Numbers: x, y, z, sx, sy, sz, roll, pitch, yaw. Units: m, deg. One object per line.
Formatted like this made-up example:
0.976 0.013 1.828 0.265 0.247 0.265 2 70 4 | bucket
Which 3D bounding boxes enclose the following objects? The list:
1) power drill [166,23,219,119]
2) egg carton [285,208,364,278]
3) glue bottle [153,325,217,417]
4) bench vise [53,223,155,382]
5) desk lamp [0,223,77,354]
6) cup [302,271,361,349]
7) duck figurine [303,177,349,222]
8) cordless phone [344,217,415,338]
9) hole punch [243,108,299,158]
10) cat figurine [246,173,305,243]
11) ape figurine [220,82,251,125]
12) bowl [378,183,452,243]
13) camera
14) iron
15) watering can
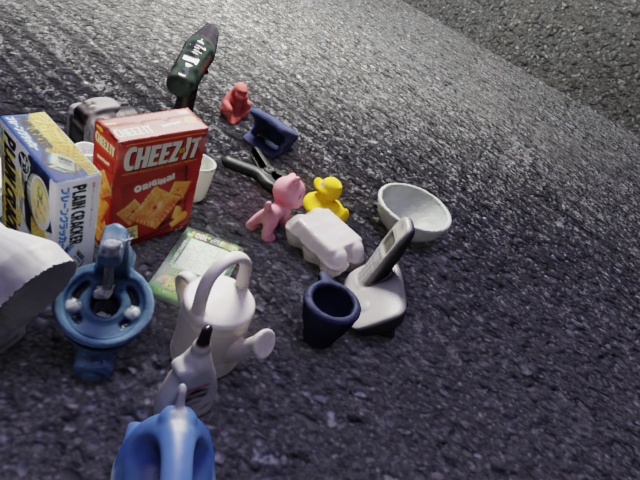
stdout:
-0.278 -0.337 1.231 0.076 0.208 0.229 17 37 -7 | power drill
0.010 0.004 1.076 0.150 0.069 0.107 42 41 24 | egg carton
-0.156 0.163 0.704 0.078 0.173 0.037 -16 51 -40 | glue bottle
-0.284 0.044 0.746 0.122 0.219 0.207 -3 43 -30 | bench vise
-0.402 0.050 0.682 0.203 0.213 0.118 31 37 11 | desk lamp
0.005 0.117 0.911 0.092 0.095 0.117 6 40 -22 | cup
0.021 -0.086 1.179 0.104 0.086 0.078 38 39 19 | duck figurine
0.111 0.062 0.960 0.094 0.185 0.147 11 38 -16 | cordless phone
-0.109 -0.256 1.318 0.108 0.091 0.101 36 38 17 | hole punch
-0.074 -0.074 1.088 0.067 0.117 0.128 32 38 13 | cat figurine
-0.198 -0.333 1.366 0.078 0.092 0.076 -4 44 -31 | ape figurine
0.192 -0.046 1.229 0.168 0.074 0.167 14 37 -11 | bowl
-0.398 -0.220 1.114 0.143 0.101 0.137 40 40 22 | camera
-0.154 0.283 0.582 0.119 0.141 0.258 8 39 -19 | iron
-0.133 0.097 0.780 0.173 0.194 0.101 26 37 4 | watering can
